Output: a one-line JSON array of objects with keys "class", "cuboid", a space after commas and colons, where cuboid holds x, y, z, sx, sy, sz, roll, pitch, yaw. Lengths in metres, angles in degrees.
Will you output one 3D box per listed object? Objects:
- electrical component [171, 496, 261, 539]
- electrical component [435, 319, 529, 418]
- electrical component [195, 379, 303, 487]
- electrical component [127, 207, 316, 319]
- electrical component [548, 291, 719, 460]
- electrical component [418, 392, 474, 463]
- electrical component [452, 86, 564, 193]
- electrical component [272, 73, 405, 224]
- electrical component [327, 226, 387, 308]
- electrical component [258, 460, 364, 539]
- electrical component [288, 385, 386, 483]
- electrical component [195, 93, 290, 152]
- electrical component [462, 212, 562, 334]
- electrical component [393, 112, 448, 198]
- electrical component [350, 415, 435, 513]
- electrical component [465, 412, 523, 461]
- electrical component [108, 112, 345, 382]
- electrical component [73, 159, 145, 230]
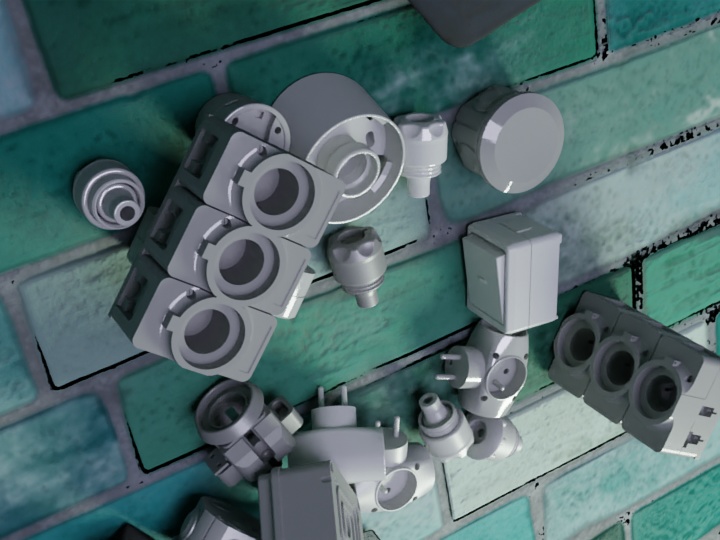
[{"class": "electrical component", "cuboid": [-0.106, 0.218, 0.846, 0.080, 0.080, 0.051, 30, 88, -36]}, {"class": "electrical component", "cuboid": [0.100, 0.084, 0.930, 0.079, 0.044, 0.077, 4, 108, -29]}, {"class": "electrical component", "cuboid": [-0.090, 0.120, 0.826, 0.078, 0.058, 0.057, -41, 128, -9]}, {"class": "electrical component", "cuboid": [-0.090, -0.019, 0.768, 0.138, 0.052, 0.073, 20, 100, -35]}, {"class": "electrical component", "cuboid": [0.244, 0.090, 0.950, 0.062, 0.150, 0.089, 14, 103, -35]}, {"class": "electrical component", "cuboid": [0.070, 0.133, 0.934, 0.043, 0.043, 0.062, -36, 123, -12]}, {"class": "electrical component", "cuboid": [0.117, -0.105, 0.853, 0.080, 0.051, 0.080, -12, 116, -26]}, {"class": "electrical component", "cuboid": [-0.018, -0.086, 0.789, 0.099, 0.064, 0.099, -21, 134, -24]}, {"class": "electrical component", "cuboid": [0.000, 0.000, 0.835, 0.043, 0.043, 0.062, -26, 123, -19]}, {"class": "electrical component", "cuboid": [-0.036, 0.201, 0.830, 0.057, 0.078, 0.113, -11, 149, 7]}, {"class": "electrical component", "cuboid": [-0.020, 0.133, 0.872, 0.077, 0.043, 0.079, -3, 75, -2]}, {"class": "electrical component", "cuboid": [-0.083, -0.093, 0.743, 0.055, 0.047, 0.055, -12, 116, -26]}, {"class": "electrical component", "cuboid": [0.124, 0.009, 0.900, 0.061, 0.062, 0.096, -14, 117, -25]}, {"class": "electrical component", "cuboid": [0.045, -0.087, 0.824, 0.043, 0.043, 0.062, -13, 118, -25]}, {"class": "electrical component", "cuboid": [0.022, 0.161, 0.917, 0.077, 0.044, 0.079, -10, 115, -27]}, {"class": "electrical component", "cuboid": [0.124, 0.152, 0.974, 0.062, 0.048, 0.048, 23, 98, -44]}, {"class": "electrical component", "cuboid": [-0.085, -0.012, 0.701, 0.089, 0.062, 0.150, 23, 97, -34]}, {"class": "electrical component", "cuboid": [-0.162, -0.047, 0.708, 0.043, 0.062, 0.043, -12, 116, -26]}]
